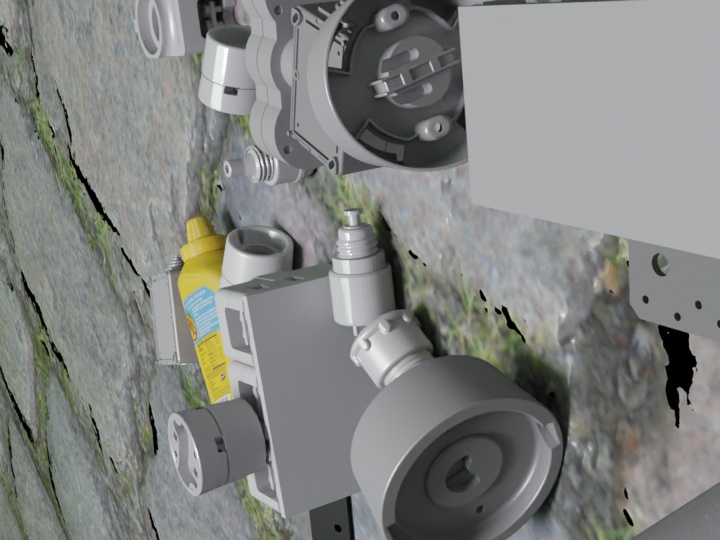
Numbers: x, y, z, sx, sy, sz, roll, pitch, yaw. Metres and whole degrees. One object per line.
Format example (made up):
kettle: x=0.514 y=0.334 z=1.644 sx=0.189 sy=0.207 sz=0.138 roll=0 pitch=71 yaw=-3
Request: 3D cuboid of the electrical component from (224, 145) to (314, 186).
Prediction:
electrical component: x=-0.064 y=-0.074 z=0.740 sx=0.035 sy=0.061 sz=0.035 roll=35 pitch=131 yaw=51

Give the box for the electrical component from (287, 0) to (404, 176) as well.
electrical component: x=0.001 y=-0.111 z=0.607 sx=0.062 sy=0.061 sz=0.096 roll=43 pitch=138 yaw=46

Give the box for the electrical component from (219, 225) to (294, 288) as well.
electrical component: x=-0.077 y=-0.002 z=0.807 sx=0.055 sy=0.055 sz=0.047 roll=44 pitch=135 yaw=45

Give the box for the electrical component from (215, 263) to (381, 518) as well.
electrical component: x=-0.038 y=0.078 z=0.733 sx=0.062 sy=0.089 sz=0.150 roll=8 pitch=109 yaw=60

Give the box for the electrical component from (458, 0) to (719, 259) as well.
electrical component: x=0.111 y=-0.065 z=0.428 sx=0.150 sy=0.062 sz=0.089 roll=20 pitch=120 yaw=57

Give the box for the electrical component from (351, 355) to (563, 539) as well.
electrical component: x=0.047 y=0.096 z=0.575 sx=0.060 sy=0.108 sz=0.108 roll=-132 pitch=38 yaw=-51

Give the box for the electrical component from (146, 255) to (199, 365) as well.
electrical component: x=-0.148 y=0.034 z=0.952 sx=0.062 sy=0.061 sz=0.096 roll=-11 pitch=85 yaw=62

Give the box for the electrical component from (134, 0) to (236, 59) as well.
electrical component: x=-0.136 y=-0.191 z=0.826 sx=0.089 sy=0.056 sz=0.050 roll=18 pitch=118 yaw=58

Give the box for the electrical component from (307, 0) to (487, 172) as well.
electrical component: x=0.025 y=-0.098 z=0.535 sx=0.064 sy=0.099 sz=0.099 roll=-173 pitch=71 yaw=-67

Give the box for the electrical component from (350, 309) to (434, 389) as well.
electrical component: x=0.028 y=0.058 z=0.656 sx=0.062 sy=0.048 sz=0.048 roll=52 pitch=145 yaw=25

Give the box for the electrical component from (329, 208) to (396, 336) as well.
electrical component: x=0.000 y=0.000 z=0.682 sx=0.040 sy=0.040 sz=0.078 roll=17 pitch=117 yaw=58

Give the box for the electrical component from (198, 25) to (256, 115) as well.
electrical component: x=-0.085 y=-0.142 z=0.757 sx=0.055 sy=0.055 sz=0.047 roll=45 pitch=136 yaw=44

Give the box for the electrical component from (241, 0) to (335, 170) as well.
electrical component: x=-0.034 y=-0.130 z=0.670 sx=0.074 sy=0.052 sz=0.138 roll=30 pitch=128 yaw=54

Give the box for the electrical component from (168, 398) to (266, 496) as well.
electrical component: x=-0.093 y=0.113 z=0.700 sx=0.055 sy=0.047 sz=0.055 roll=35 pitch=131 yaw=51
